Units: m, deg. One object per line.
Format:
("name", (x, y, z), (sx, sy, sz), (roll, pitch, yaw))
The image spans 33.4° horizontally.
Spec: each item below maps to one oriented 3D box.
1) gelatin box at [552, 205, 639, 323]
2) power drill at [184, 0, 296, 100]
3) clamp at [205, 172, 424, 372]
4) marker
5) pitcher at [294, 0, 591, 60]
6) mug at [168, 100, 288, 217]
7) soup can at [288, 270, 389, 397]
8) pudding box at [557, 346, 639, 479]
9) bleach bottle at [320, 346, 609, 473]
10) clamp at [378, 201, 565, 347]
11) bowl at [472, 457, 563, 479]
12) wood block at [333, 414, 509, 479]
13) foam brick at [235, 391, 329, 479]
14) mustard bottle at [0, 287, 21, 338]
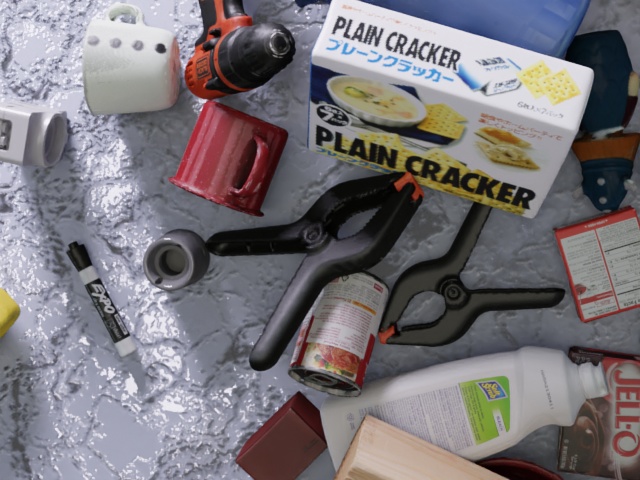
("gelatin box", (0.256, 0.022, 0.953), (0.073, 0.030, 0.089), (-17, 95, 9))
("power drill", (-0.075, -0.218, 0.907), (0.057, 0.185, 0.187), (-4, 91, -27))
("clamp", (-0.006, 0.001, 0.953), (0.210, 0.036, 0.165), (-38, 47, 3))
("marker", (-0.212, 0.056, 1.034), (0.020, 0.020, 0.121), (-27, 93, 11))
("pitcher", (0.102, -0.230, 0.890), (0.243, 0.149, 0.145), (28, 80, 1))
("mug", (-0.075, -0.072, 0.951), (0.093, 0.117, 0.081), (19, 96, -25))
("soup can", (0.018, 0.081, 0.958), (0.068, 0.068, 0.102), (15, 69, 6))
("pudding box", (0.264, 0.158, 0.965), (0.090, 0.039, 0.113), (7, 98, 8))
("bleach bottle", (0.132, 0.158, 0.954), (0.251, 0.068, 0.102), (-15, 96, 18))
("clamp", (0.122, 0.034, 0.972), (0.171, 0.039, 0.120), (-25, 83, 8))
("bowl", (0.171, 0.271, 0.986), (0.162, 0.055, 0.162), (1, 98, 9))
("wood block", (0.110, 0.244, 0.906), (0.206, 0.090, 0.091), (25, 109, 1))
("foam brick", (-0.032, 0.193, 1.009), (0.053, 0.051, 0.078), (45, 102, -2))
("mustard bottle", (-0.390, 0.036, 1.039), (0.191, 0.058, 0.096), (45, 101, 0))
